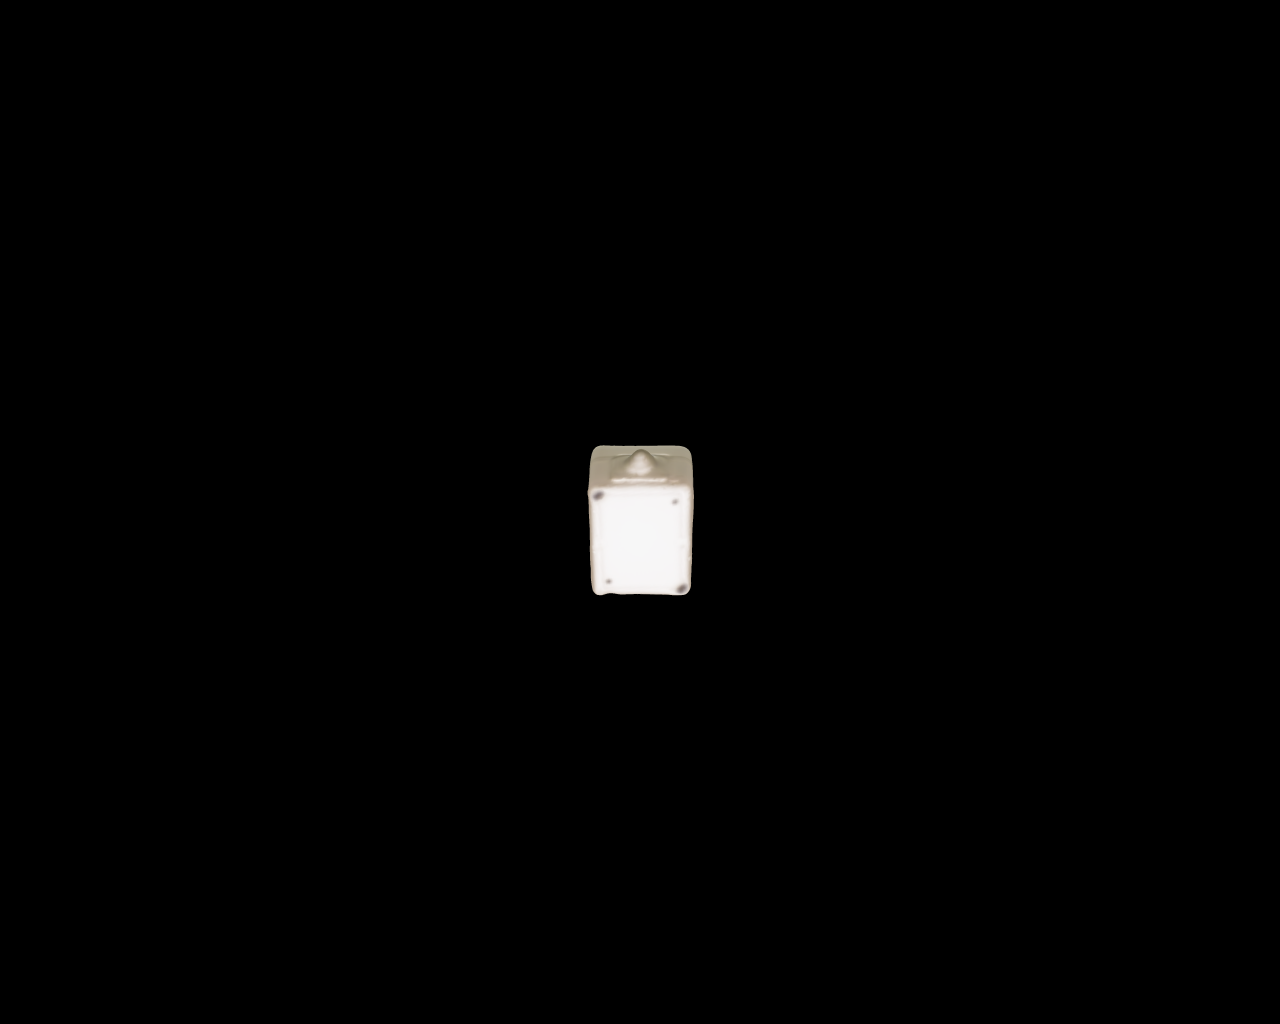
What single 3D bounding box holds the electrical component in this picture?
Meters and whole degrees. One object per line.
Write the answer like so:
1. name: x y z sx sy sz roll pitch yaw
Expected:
1. electrical component: 0.001 -0.003 0.650 0.062 0.096 0.061 0 32 0
